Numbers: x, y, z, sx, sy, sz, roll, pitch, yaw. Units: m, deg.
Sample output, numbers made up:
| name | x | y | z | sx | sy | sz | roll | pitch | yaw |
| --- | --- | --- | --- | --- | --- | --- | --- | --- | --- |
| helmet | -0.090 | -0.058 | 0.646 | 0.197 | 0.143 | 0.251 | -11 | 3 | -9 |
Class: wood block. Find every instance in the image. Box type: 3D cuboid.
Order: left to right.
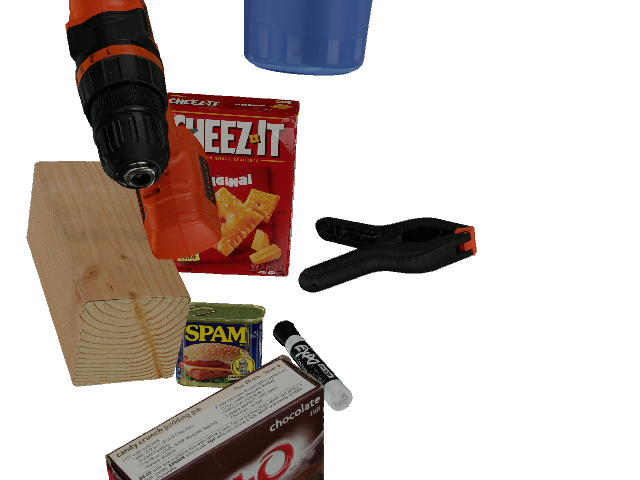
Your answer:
| name | x | y | z | sx | sy | sz | roll | pitch | yaw |
| --- | --- | --- | --- | --- | --- | --- | --- | --- | --- |
| wood block | -0.192 | 0.022 | 0.940 | 0.090 | 0.091 | 0.206 | -2 | 36 | -27 |

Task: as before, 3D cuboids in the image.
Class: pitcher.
| name | x | y | z | sx | sy | sz | roll | pitch | yaw |
| --- | --- | --- | --- | --- | --- | --- | --- | --- | --- |
| pitcher | 0.000 | -0.267 | 0.909 | 0.145 | 0.243 | 0.149 | 6 | 17 | 7 |

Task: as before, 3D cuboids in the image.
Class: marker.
| name | x | y | z | sx | sy | sz | roll | pitch | yaw |
| --- | --- | --- | --- | --- | --- | --- | --- | --- | --- |
| marker | -0.009 | 0.094 | 0.827 | 0.020 | 0.020 | 0.121 | 0 | 22 | -25 |

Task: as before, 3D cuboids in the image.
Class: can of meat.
| name | x | y | z | sx | sy | sz | roll | pitch | yaw |
| --- | --- | --- | --- | --- | --- | --- | --- | --- | --- |
| can of meat | -0.114 | 0.119 | 1.208 | 0.102 | 0.084 | 0.057 | 2 | 13 | 2 |

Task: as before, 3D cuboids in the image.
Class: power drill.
| name | x | y | z | sx | sy | sz | roll | pitch | yaw |
| --- | --- | --- | --- | --- | --- | --- | --- | --- | --- |
| power drill | -0.112 | -0.068 | 0.698 | 0.057 | 0.184 | 0.187 | -14 | -35 | -2 |

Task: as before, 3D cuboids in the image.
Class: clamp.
| name | x | y | z | sx | sy | sz | roll | pitch | yaw |
| --- | --- | --- | --- | --- | --- | --- | --- | --- | --- |
| clamp | 0.061 | 0.012 | 1.027 | 0.172 | 0.039 | 0.120 | -3 | 35 | 22 |

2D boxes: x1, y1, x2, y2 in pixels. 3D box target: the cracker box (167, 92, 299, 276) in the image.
| name | x | y | z | sx | sy | sz | roll | pitch | yaw |
| --- | --- | --- | --- | --- | --- | --- | --- | --- | --- |
| cracker box | -0.113 | -0.065 | 1.305 | 0.164 | 0.214 | 0.072 | 3 | 22 | -1 |

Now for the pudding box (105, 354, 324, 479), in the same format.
| name | x | y | z | sx | sy | sz | roll | pitch | yaw |
| --- | --- | --- | --- | --- | --- | --- | --- | --- | --- |
| pudding box | -0.050 | 0.122 | 0.543 | 0.113 | 0.090 | 0.039 | -29 | 46 | -33 |
